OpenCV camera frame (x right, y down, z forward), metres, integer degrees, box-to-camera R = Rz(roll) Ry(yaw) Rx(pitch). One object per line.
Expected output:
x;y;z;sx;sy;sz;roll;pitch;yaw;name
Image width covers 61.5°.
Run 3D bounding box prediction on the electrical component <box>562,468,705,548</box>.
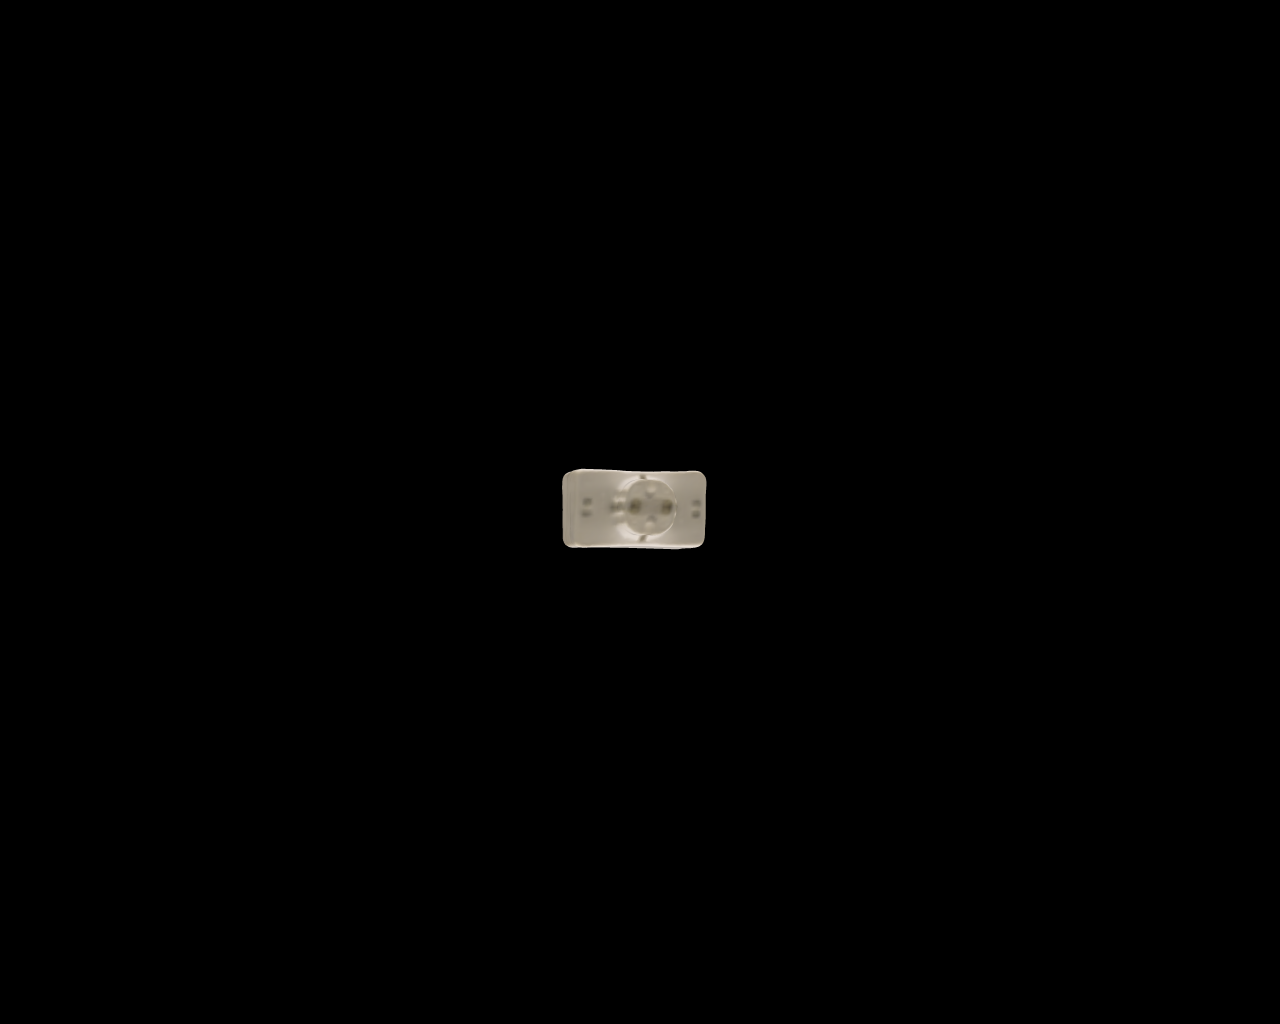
0.001;-0.003;0.650;0.083;0.047;0.075;1;-3;-15;electrical component
